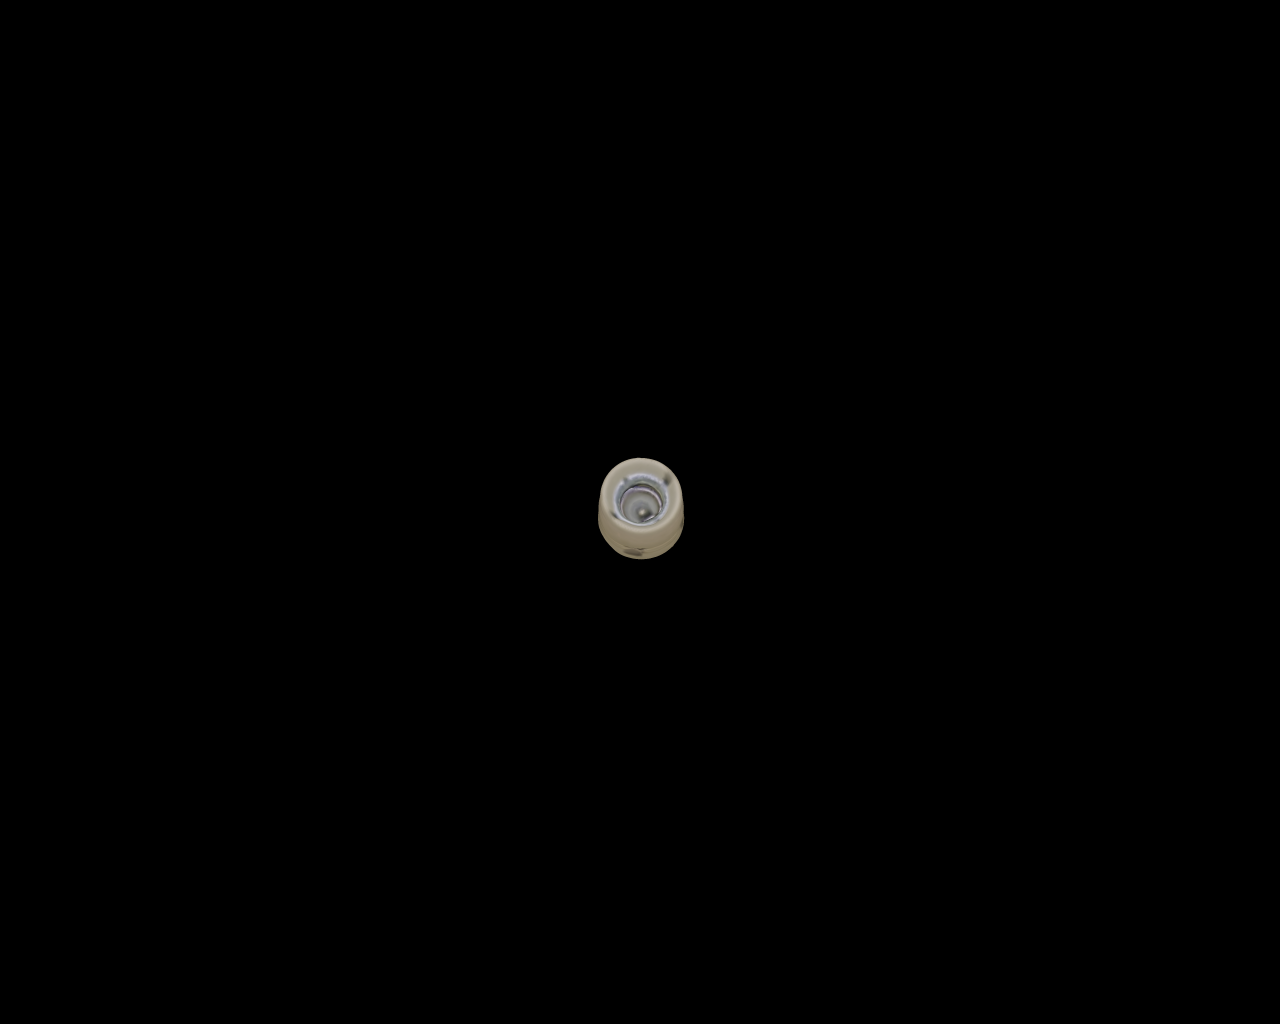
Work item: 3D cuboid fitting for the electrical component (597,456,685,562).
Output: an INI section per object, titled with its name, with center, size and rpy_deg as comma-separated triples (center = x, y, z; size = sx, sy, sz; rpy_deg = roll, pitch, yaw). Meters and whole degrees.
[electrical component]
center = 0.001, -0.003, 0.650
size = 0.055, 0.055, 0.047
rpy_deg = 0, -19, 0
